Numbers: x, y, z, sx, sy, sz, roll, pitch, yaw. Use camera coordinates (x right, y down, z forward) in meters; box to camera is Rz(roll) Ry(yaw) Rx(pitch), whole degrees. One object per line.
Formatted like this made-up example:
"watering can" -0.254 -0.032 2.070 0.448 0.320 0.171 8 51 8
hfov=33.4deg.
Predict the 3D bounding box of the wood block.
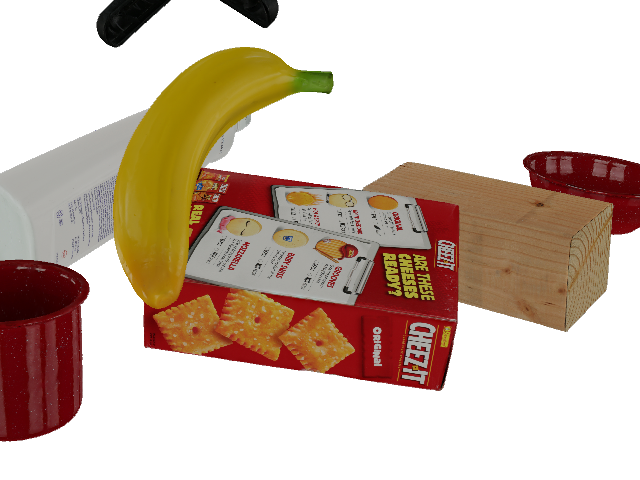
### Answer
"wood block" 0.146 -0.001 0.964 0.206 0.090 0.090 15 30 33

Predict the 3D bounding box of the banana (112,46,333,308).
"banana" -0.059 -0.047 0.529 0.070 0.037 0.197 17 46 15

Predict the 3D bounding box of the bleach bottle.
"bleach bottle" -0.160 -0.058 0.913 0.068 0.103 0.250 39 51 25

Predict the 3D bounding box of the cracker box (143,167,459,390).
"cracker box" -0.008 0.025 0.793 0.213 0.072 0.164 9 32 3

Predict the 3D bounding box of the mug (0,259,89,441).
"mug" -0.190 0.070 0.630 0.093 0.081 0.117 12 23 22

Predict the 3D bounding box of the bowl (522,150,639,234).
"bowl" 0.288 -0.047 1.118 0.162 0.055 0.162 6 20 -2

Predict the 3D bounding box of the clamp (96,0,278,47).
"clamp" -0.084 -0.192 0.757 0.120 0.039 0.171 3 45 3
